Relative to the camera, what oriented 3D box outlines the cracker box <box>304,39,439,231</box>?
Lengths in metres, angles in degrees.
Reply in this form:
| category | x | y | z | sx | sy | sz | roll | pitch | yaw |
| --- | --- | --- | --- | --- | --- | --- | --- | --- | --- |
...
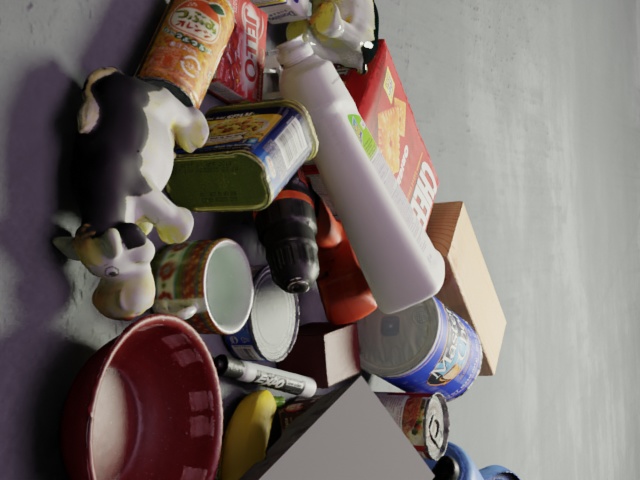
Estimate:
| category | x | y | z | sx | sy | sz | roll | pitch | yaw |
| --- | --- | --- | --- | --- | --- | --- | --- | --- | --- |
| cracker box | 0.053 | -0.074 | 1.112 | 0.213 | 0.072 | 0.164 | 62 | 37 | -42 |

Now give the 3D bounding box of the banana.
| category | x | y | z | sx | sy | sz | roll | pitch | yaw |
| --- | --- | --- | --- | --- | --- | --- | --- | --- | --- |
| banana | -0.056 | 0.198 | 0.886 | 0.069 | 0.037 | 0.197 | 40 | 41 | -33 |

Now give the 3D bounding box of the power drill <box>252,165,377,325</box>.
| category | x | y | z | sx | sy | sz | roll | pitch | yaw |
| --- | --- | --- | --- | --- | --- | --- | --- | --- | --- |
| power drill | -0.006 | 0.001 | 0.954 | 0.187 | 0.057 | 0.184 | 55 | 19 | -51 |

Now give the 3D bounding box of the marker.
| category | x | y | z | sx | sy | sz | roll | pitch | yaw |
| --- | --- | --- | --- | --- | --- | --- | --- | --- | --- |
| marker | -0.048 | 0.118 | 0.928 | 0.120 | 0.020 | 0.020 | 23 | 67 | -46 |

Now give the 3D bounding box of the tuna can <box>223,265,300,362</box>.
| category | x | y | z | sx | sy | sz | roll | pitch | yaw |
| --- | --- | --- | --- | --- | --- | --- | --- | --- | --- |
| tuna can | -0.052 | 0.064 | 0.935 | 0.086 | 0.034 | 0.086 | 10 | 79 | -63 |

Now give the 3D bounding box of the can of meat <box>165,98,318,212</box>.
| category | x | y | z | sx | sy | sz | roll | pitch | yaw |
| --- | --- | --- | --- | --- | --- | --- | --- | --- | --- |
| can of meat | -0.065 | -0.066 | 0.848 | 0.083 | 0.102 | 0.057 | -54 | 134 | -47 |

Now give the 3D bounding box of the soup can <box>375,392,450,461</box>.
| category | x | y | z | sx | sy | sz | roll | pitch | yaw |
| --- | --- | --- | --- | --- | --- | --- | --- | --- | --- |
| soup can | 0.074 | 0.190 | 1.097 | 0.068 | 0.102 | 0.068 | 9 | 80 | -62 |

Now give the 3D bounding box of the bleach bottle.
| category | x | y | z | sx | sy | sz | roll | pitch | yaw |
| --- | --- | --- | --- | --- | --- | --- | --- | --- | --- |
| bleach bottle | 0.029 | -0.063 | 0.945 | 0.251 | 0.068 | 0.102 | 63 | 12 | -12 |

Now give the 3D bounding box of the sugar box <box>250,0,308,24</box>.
| category | x | y | z | sx | sy | sz | roll | pitch | yaw |
| --- | --- | --- | --- | --- | --- | --- | --- | --- | --- |
| sugar box | -0.064 | -0.263 | 0.927 | 0.176 | 0.048 | 0.093 | 20 | 70 | -60 |

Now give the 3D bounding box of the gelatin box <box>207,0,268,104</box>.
| category | x | y | z | sx | sy | sz | roll | pitch | yaw |
| --- | --- | --- | --- | --- | --- | --- | --- | --- | --- |
| gelatin box | -0.075 | -0.165 | 0.912 | 0.073 | 0.030 | 0.089 | 25 | 66 | -60 |

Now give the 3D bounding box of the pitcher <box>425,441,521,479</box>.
| category | x | y | z | sx | sy | sz | roll | pitch | yaw |
| --- | --- | --- | --- | --- | --- | --- | --- | --- | --- |
| pitcher | 0.169 | 0.335 | 1.241 | 0.149 | 0.145 | 0.242 | -85 | 153 | -48 |

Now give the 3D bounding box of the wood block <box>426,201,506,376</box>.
| category | x | y | z | sx | sy | sz | roll | pitch | yaw |
| --- | --- | --- | --- | --- | --- | --- | --- | --- | --- |
| wood block | 0.147 | 0.062 | 1.266 | 0.206 | 0.090 | 0.090 | 64 | 35 | -38 |

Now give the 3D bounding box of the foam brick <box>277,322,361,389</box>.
| category | x | y | z | sx | sy | sz | roll | pitch | yaw |
| --- | --- | --- | --- | --- | --- | --- | --- | --- | --- |
| foam brick | -0.001 | 0.109 | 1.012 | 0.078 | 0.053 | 0.051 | -10 | 97 | -62 |

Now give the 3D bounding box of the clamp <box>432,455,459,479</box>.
| category | x | y | z | sx | sy | sz | roll | pitch | yaw |
| --- | --- | --- | --- | --- | --- | --- | --- | --- | --- |
| clamp | 0.083 | 0.311 | 1.096 | 0.036 | 0.164 | 0.210 | 55 | -11 | 46 |

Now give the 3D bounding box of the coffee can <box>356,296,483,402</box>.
| category | x | y | z | sx | sy | sz | roll | pitch | yaw |
| --- | --- | --- | --- | --- | --- | --- | --- | --- | --- |
| coffee can | 0.100 | 0.108 | 1.116 | 0.140 | 0.103 | 0.103 | 37 | 56 | -57 |

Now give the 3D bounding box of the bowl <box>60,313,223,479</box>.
| category | x | y | z | sx | sy | sz | roll | pitch | yaw |
| --- | --- | --- | --- | --- | --- | --- | --- | --- | --- |
| bowl | -0.132 | 0.132 | 0.749 | 0.161 | 0.055 | 0.162 | 9 | 80 | -62 |

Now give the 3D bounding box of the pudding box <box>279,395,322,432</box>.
| category | x | y | z | sx | sy | sz | roll | pitch | yaw |
| --- | --- | --- | --- | --- | --- | --- | --- | --- | --- |
| pudding box | -0.005 | 0.191 | 0.973 | 0.113 | 0.039 | 0.090 | 4 | 79 | -78 |
